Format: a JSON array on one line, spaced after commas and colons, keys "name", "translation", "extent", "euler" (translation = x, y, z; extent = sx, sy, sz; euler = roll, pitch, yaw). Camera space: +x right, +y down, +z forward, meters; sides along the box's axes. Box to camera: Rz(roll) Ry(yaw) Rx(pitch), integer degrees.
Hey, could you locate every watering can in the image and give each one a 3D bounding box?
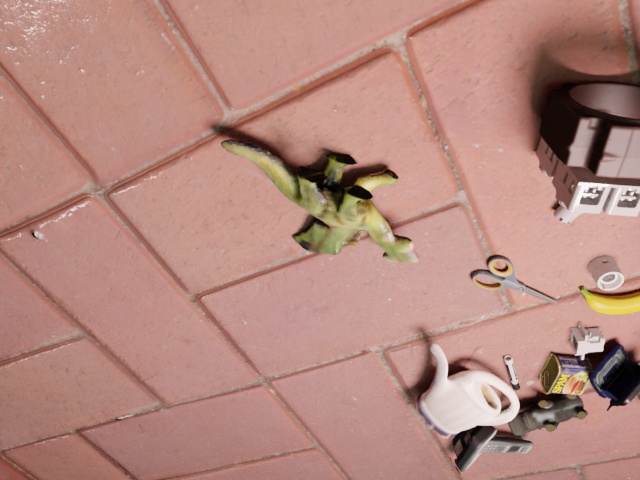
[{"name": "watering can", "translation": [0.320, 0.369, 1.243], "extent": [0.344, 0.106, 0.221], "euler": [36, 121, -21]}]

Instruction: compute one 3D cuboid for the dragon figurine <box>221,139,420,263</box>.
[{"name": "dragon figurine", "translation": [0.003, -0.050, 0.984], "extent": [0.410, 0.125, 0.237], "euler": [18, 135, 3]}]
